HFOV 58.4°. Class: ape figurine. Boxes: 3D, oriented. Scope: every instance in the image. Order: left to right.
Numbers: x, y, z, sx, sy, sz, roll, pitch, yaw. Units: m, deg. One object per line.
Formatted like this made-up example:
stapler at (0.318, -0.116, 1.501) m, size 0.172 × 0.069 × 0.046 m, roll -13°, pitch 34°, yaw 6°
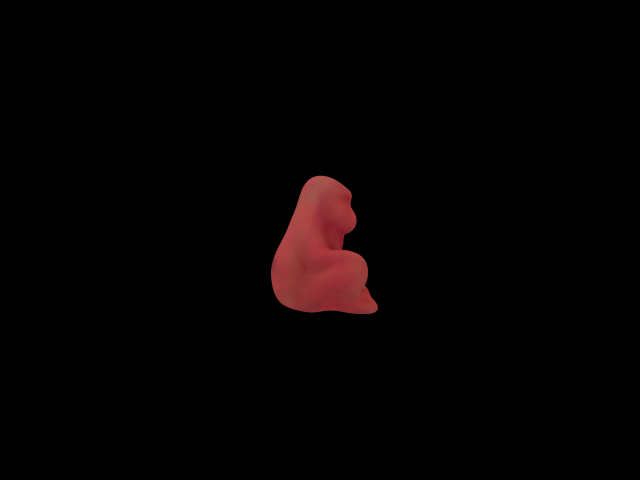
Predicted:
ape figurine at (0.004, 0.001, 0.400) m, size 0.076 × 0.092 × 0.078 m, roll 1°, pitch 11°, yaw 7°
